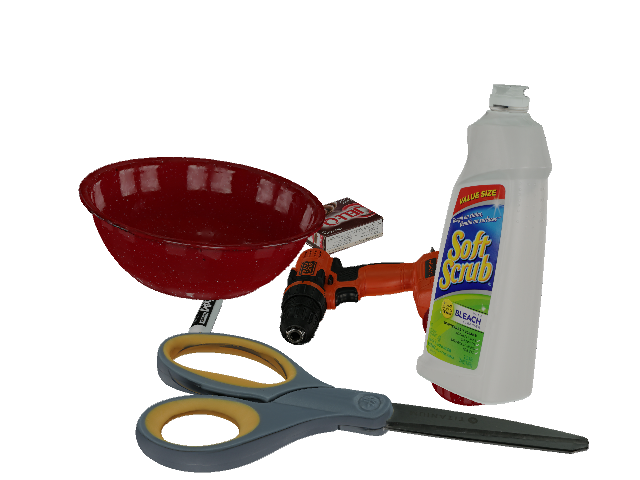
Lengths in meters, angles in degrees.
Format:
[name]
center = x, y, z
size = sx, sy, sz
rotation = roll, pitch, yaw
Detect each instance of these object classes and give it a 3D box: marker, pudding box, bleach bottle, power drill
[marker]
center = -0.104, 0.066, 0.996
size = 0.020, 0.020, 0.121
rotation = 0, 22, 6
[pudding box]
center = 0.025, -0.022, 1.625
size = 0.113, 0.039, 0.090
rotation = -21, 32, -29
[bleach bottle]
center = 0.137, -0.001, 0.868
size = 0.067, 0.251, 0.103
rotation = -4, 14, -34
[power drill]
center = 0.050, 0.062, 1.231
size = 0.188, 0.057, 0.184
rotation = 0, 28, 8

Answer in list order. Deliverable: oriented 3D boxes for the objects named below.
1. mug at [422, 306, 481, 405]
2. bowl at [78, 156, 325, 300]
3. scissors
[mug]
center = 0.157, 0.108, 1.099
size = 0.093, 0.081, 0.117
rotation = 10, 36, 24
[bowl]
center = -0.080, -0.004, 0.708
size = 0.162, 0.055, 0.162
rotation = 8, 21, -3
[scissors]
center = 0.007, 0.085, 0.468
size = 0.202, 0.016, 0.096
rotation = 15, 34, 22
